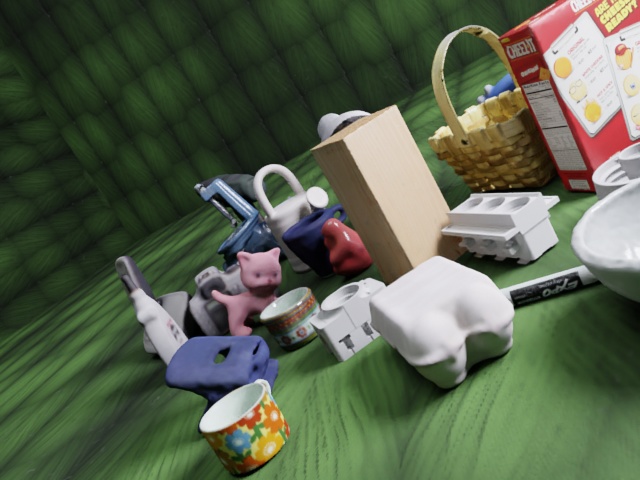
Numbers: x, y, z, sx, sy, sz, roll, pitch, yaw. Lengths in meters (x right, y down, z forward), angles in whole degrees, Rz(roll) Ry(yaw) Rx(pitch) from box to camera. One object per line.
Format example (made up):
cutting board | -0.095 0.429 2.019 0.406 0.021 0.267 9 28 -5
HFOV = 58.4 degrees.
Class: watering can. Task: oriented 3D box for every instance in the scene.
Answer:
watering can | -0.044 -0.049 1.024 0.172 0.194 0.101 -22 16 32

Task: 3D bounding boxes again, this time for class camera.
camera | -0.162 0.084 0.994 0.143 0.101 0.136 -33 14 -10

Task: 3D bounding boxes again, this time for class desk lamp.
desk lamp | 0.071 -0.134 1.045 0.118 0.214 0.203 -31 14 -3

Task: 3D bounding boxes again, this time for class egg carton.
egg carton | 0.110 0.072 0.534 0.107 0.069 0.150 -32 14 -7

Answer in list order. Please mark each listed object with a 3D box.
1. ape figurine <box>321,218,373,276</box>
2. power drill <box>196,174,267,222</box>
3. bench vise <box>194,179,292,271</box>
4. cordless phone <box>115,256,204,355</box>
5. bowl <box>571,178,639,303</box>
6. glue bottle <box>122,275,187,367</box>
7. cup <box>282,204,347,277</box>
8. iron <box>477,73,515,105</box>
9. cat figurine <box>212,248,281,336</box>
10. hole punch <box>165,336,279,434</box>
ape figurine | 0.035 0.008 0.872 0.076 0.092 0.078 -17 19 44
power drill | -0.181 -0.061 1.324 0.228 0.208 0.076 -13 22 50
bench vise | -0.146 -0.049 1.184 0.207 0.220 0.121 -32 14 -7
cordless phone | -0.289 0.107 1.001 0.147 0.185 0.094 -17 20 44
bowl | 0.279 0.002 0.416 0.167 0.075 0.167 -29 14 8
glue bottle | -0.250 0.126 0.874 0.037 0.173 0.078 -31 14 -3
cup | 0.009 0.003 0.937 0.118 0.095 0.091 -34 14 -14
iron | 0.345 -0.225 0.947 0.257 0.141 0.119 -16 20 46
cat figurine | -0.104 0.072 0.881 0.128 0.118 0.067 -30 14 2
hole punch | -0.111 0.151 0.670 0.101 0.091 0.108 -27 14 13
